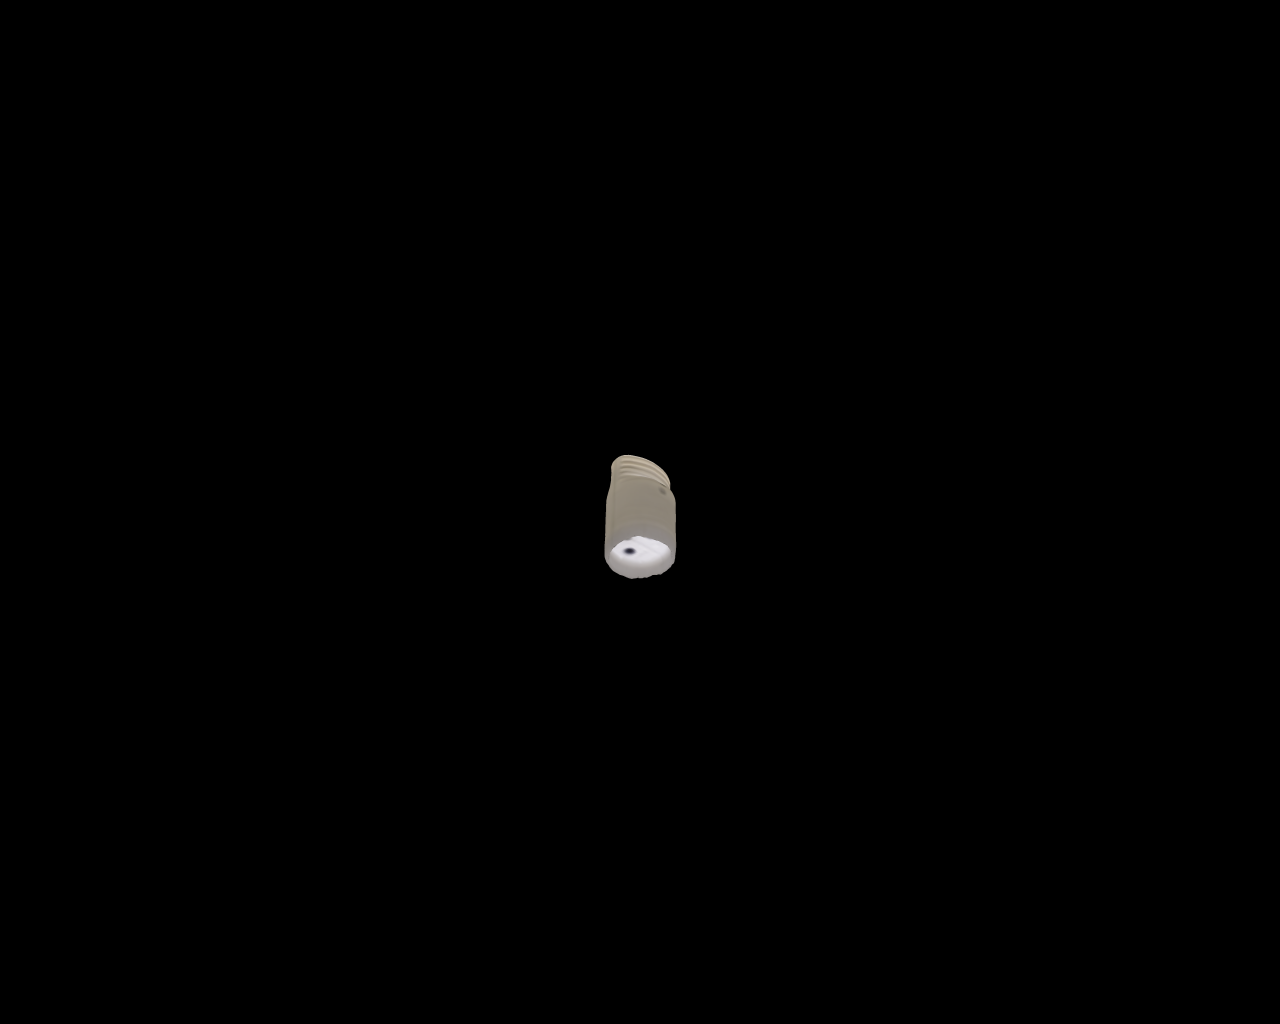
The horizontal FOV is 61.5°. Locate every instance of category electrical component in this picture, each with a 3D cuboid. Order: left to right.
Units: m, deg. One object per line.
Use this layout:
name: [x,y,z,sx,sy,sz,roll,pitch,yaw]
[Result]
electrical component: [0.001,-0.003,0.650,0.043,0.081,0.043,0,-40,0]
